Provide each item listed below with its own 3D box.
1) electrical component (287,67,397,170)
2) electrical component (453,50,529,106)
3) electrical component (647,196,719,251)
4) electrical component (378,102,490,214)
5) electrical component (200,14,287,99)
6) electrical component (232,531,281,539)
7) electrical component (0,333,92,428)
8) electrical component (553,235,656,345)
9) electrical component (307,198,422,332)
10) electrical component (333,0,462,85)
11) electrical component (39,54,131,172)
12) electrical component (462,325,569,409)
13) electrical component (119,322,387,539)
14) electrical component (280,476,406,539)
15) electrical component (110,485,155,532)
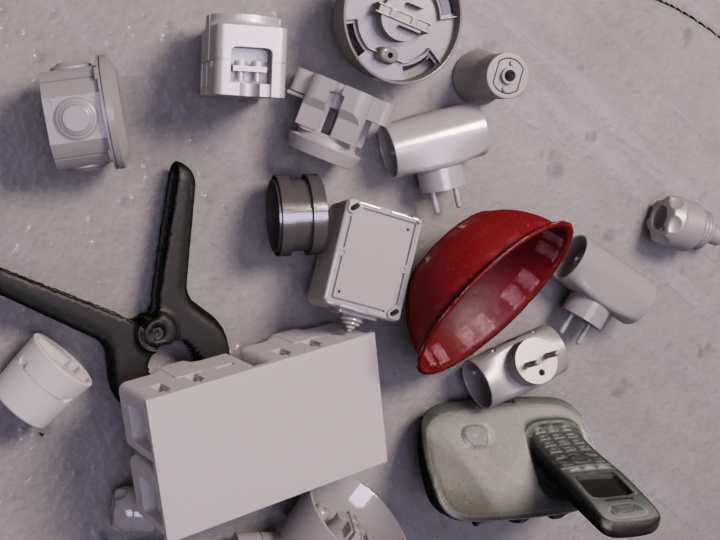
[{"bbox_3d":[-0.020,-0.111,0.808,0.078,0.058,0.057,23,97,7],"label":"electrical component"},{"bbox_3d":[0.104,-0.150,0.833,0.044,0.065,0.044,-2,99,-15],"label":"electrical component"},{"bbox_3d":[0.279,-0.037,0.910,0.062,0.043,0.043,15,94,-18],"label":"electrical component"},{"bbox_3d":[0.061,-0.084,0.842,0.077,0.044,0.079,-16,102,-12],"label":"electrical component"},{"bbox_3d":[-0.085,-0.152,0.768,0.050,0.089,0.055,1,98,-15],"label":"electrical component"},{"bbox_3d":[-0.101,0.274,0.847,0.074,0.052,0.138,4,97,-16],"label":"electrical component"},{"bbox_3d":[-0.232,0.082,0.782,0.047,0.055,0.055,-46,107,-1],"label":"electrical component"},{"bbox_3d":[0.194,0.024,0.895,0.077,0.044,0.079,32,89,-17],"label":"electrical component"},{"bbox_3d":[0.000,0.000,0.823,0.062,0.061,0.096,15,83,-17],"label":"electrical component"},{"bbox_3d":[0.028,-0.189,0.807,0.099,0.064,0.099,-2,99,-15],"label":"electrical component"},{"bbox_3d":[-0.191,-0.108,0.752,0.051,0.080,0.080,-10,101,-9],"label":"electrical component"},{"bbox_3d":[0.132,0.075,0.862,0.077,0.079,0.043,-22,86,-21],"label":"electrical component"},{"bbox_3d":[-0.077,0.113,0.801,0.186,0.060,0.105,-14,106,-31],"label":"electrical component"},{"bbox_3d":[-0.012,0.209,0.841,0.099,0.099,0.064,37,94,-17],"label":"electrical component"},{"bbox_3d":[-0.160,0.184,0.828,0.061,0.035,0.035,6,96,-18],"label":"electrical component"}]
